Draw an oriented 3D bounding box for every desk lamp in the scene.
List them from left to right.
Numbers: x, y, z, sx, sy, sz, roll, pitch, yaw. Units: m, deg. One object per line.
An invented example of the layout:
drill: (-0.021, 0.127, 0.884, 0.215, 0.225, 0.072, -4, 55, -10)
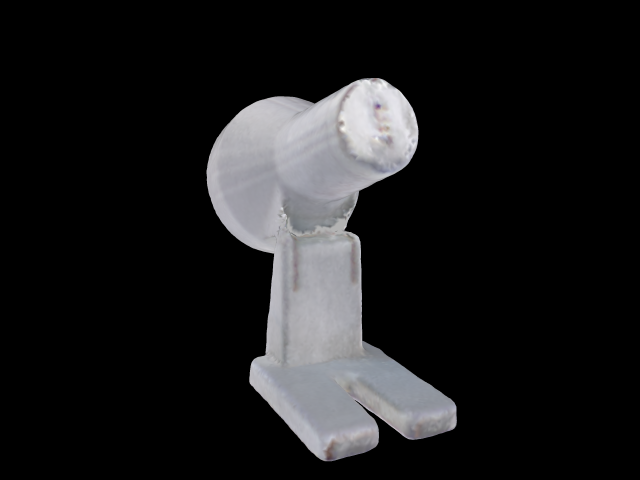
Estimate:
desk lamp: (0.004, 0.001, 0.400, 0.118, 0.213, 0.202, -6, 13, -27)
